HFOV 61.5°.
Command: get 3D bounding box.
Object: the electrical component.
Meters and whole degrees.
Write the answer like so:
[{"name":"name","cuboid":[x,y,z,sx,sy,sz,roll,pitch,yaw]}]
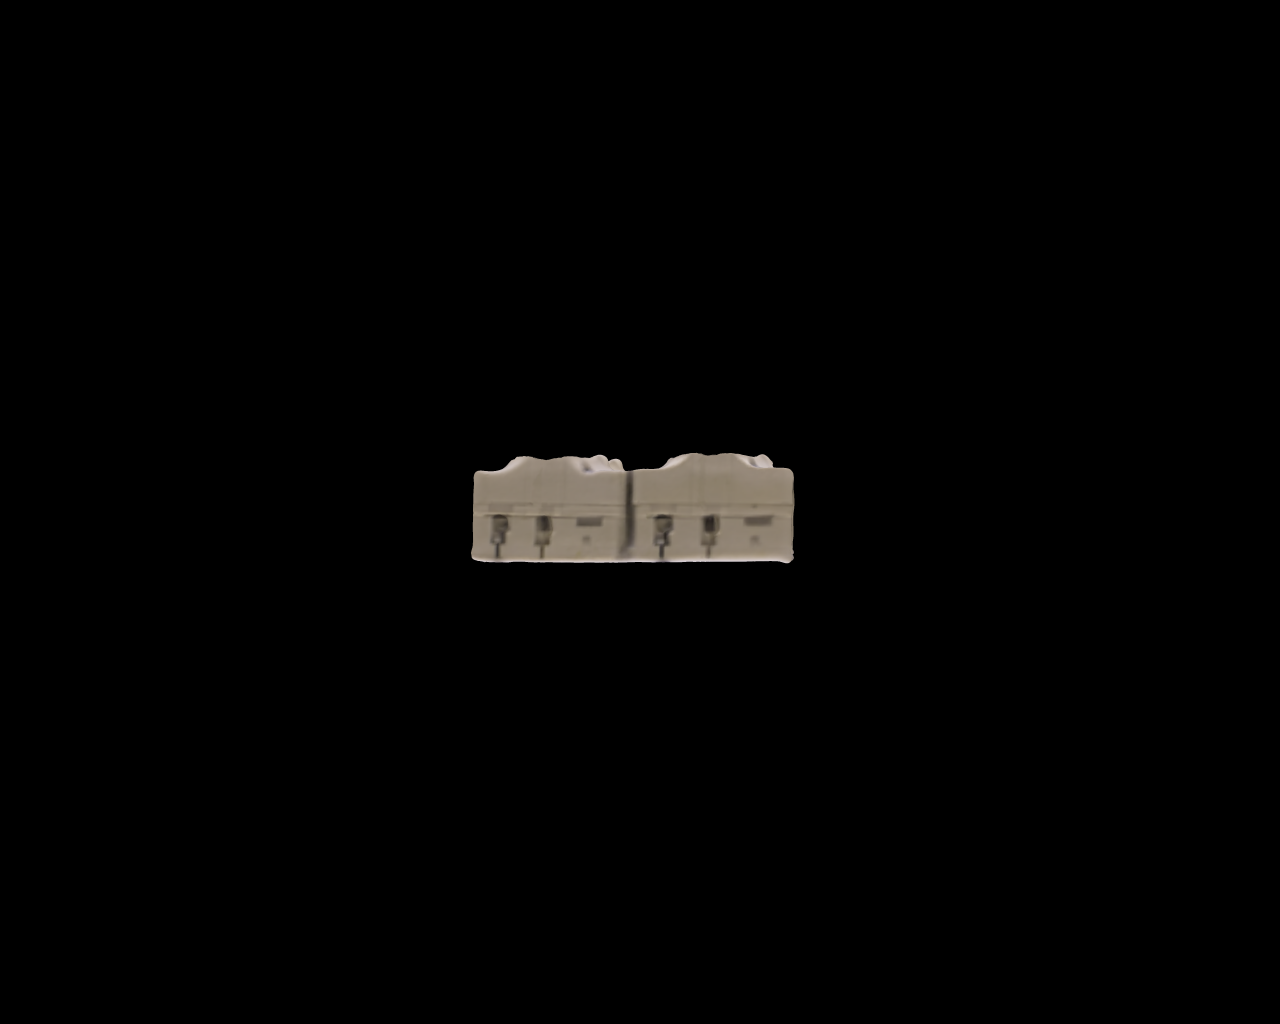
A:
[{"name":"electrical component","cuboid":[0.001,-0.003,0.650,0.186,0.060,0.105,0,0,9]}]
